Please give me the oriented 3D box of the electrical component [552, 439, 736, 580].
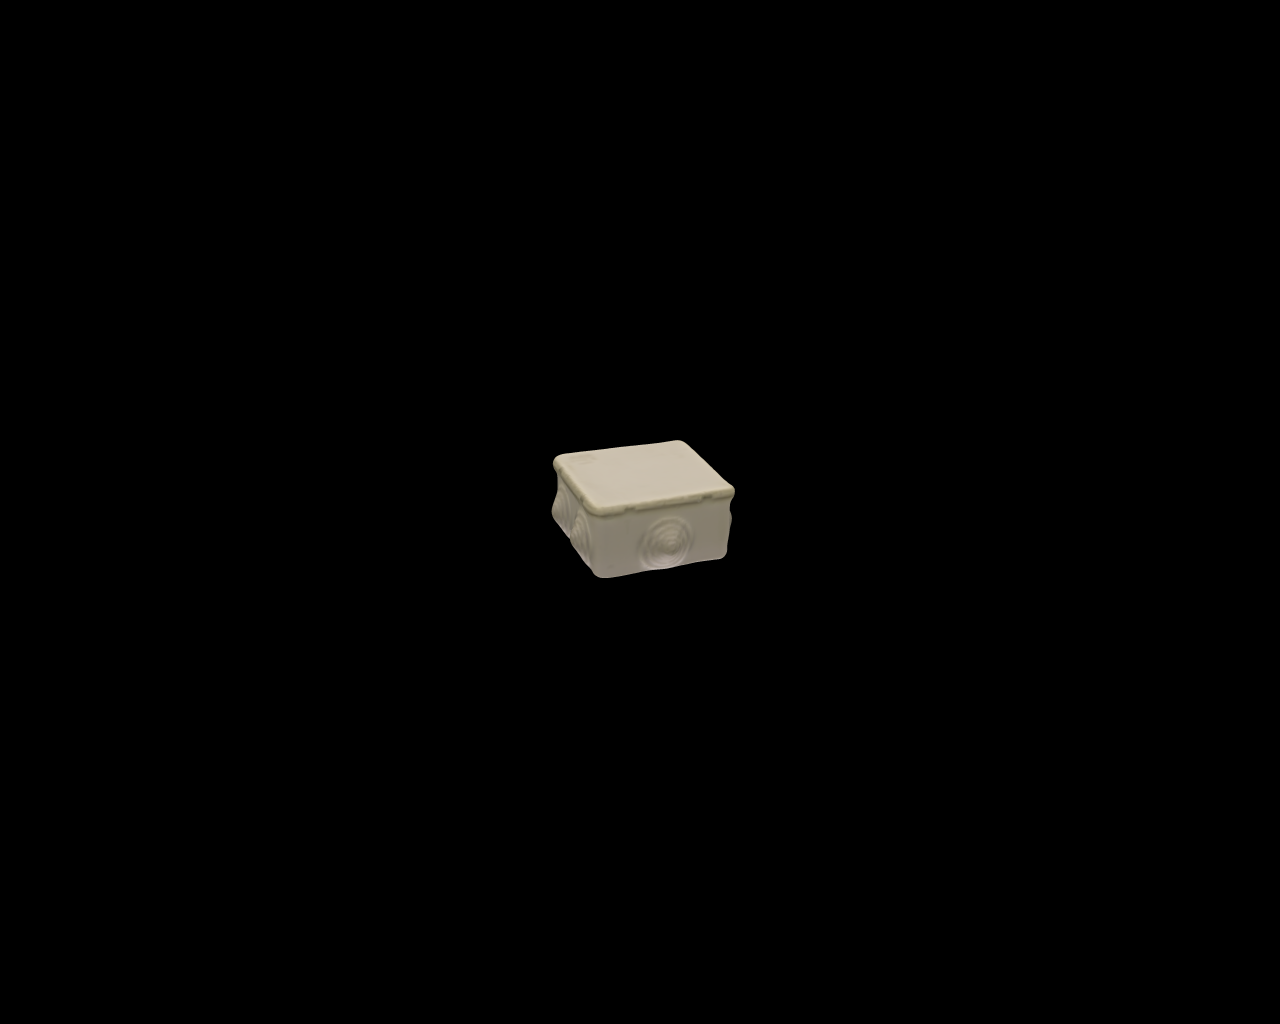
[{"bbox_3d":[0.001,-0.003,0.650,0.100,0.048,0.100,-8,26,-18],"label":"electrical component"}]
